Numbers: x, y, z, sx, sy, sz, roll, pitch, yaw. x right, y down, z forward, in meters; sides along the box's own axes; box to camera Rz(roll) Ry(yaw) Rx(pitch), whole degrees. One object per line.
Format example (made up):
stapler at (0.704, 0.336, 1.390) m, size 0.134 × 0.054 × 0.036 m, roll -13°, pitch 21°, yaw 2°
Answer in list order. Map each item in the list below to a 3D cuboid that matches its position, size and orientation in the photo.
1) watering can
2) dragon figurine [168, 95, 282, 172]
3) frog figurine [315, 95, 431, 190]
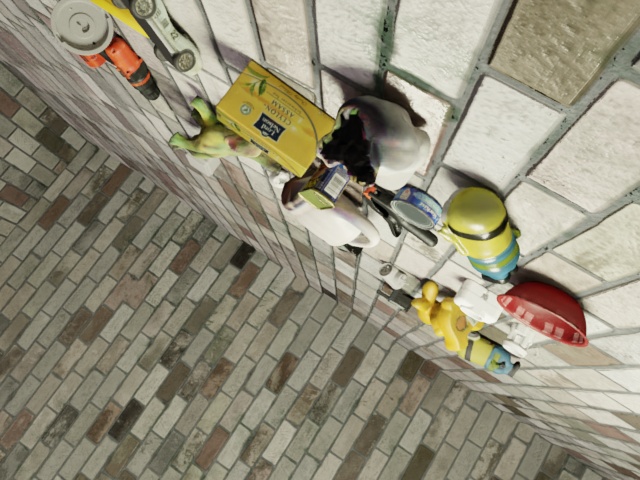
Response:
watering can at (0.004, -0.058, 1.156) m, size 0.222 × 0.105 × 0.348 m, roll 40°, pitch 169°, yaw -19°
dragon figurine at (-0.204, -0.206, 1.180) m, size 0.242 × 0.122 × 0.411 m, roll 27°, pitch 179°, yaw -8°
frog figurine at (0.090, -0.126, 0.687) m, size 0.160 × 0.122 × 0.138 m, roll -6°, pitch -168°, yaw -44°
